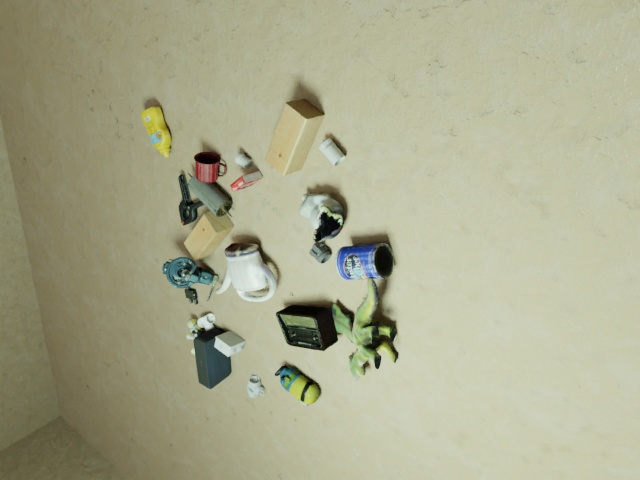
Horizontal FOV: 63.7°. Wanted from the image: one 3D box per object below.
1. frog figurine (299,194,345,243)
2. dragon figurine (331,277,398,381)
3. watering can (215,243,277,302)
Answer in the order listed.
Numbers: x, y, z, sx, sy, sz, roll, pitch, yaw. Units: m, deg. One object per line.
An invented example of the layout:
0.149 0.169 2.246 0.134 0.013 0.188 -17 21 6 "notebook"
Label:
0.005 -0.079 1.571 0.162 0.123 0.134 -123 22 -59 "frog figurine"
0.113 0.269 1.597 0.244 0.123 0.404 13 119 46 "dragon figurine"
-0.294 0.118 1.878 0.346 0.105 0.222 -3 104 40 "watering can"
